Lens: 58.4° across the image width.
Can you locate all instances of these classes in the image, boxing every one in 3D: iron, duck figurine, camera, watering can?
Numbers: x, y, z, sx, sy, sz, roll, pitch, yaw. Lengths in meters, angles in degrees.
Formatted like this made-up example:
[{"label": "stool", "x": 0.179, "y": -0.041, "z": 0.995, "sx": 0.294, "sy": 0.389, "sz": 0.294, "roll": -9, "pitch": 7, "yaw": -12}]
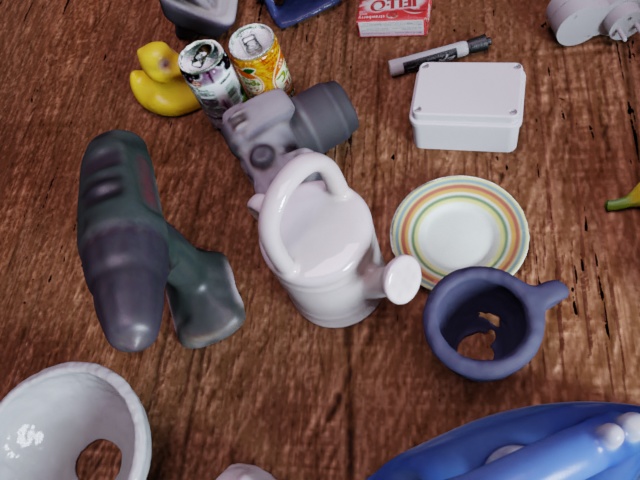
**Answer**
[{"label": "iron", "x": 0.146, "y": 0.168, "z": 0.404, "sx": 0.258, "sy": 0.142, "sz": 0.118, "roll": -27, "pitch": 60, "yaw": -1}, {"label": "duck figurine", "x": -0.195, "y": -0.208, "z": 0.710, "sx": 0.104, "sy": 0.086, "sz": 0.077, "roll": 5, "pitch": 65, "yaw": 16}, {"label": "camera", "x": -0.024, "y": -0.108, "z": 0.610, "sx": 0.137, "sy": 0.101, "sz": 0.143, "roll": -30, "pitch": 60, "yaw": -3}, {"label": "watering can", "x": 0.006, "y": 0.000, "z": 0.493, "sx": 0.172, "sy": 0.194, "sz": 0.101, "roll": 8, "pitch": 65, "yaw": 17}]

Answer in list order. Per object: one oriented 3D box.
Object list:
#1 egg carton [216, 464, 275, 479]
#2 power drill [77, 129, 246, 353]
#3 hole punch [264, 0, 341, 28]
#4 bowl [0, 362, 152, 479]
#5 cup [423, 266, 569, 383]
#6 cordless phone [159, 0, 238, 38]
[{"label": "egg carton", "x": -0.041, "y": 0.253, "z": 0.446, "sx": 0.150, "sy": 0.069, "sz": 0.107, "roll": 29, "pitch": 73, "yaw": 25}, {"label": "power drill", "x": -0.141, "y": 0.020, "z": 0.509, "sx": 0.075, "sy": 0.209, "sz": 0.229, "roll": -25, "pitch": 60, "yaw": 0}, {"label": "hole punch", "x": -0.038, "y": -0.349, "z": 0.743, "sx": 0.108, "sy": 0.091, "sz": 0.101, "roll": -26, "pitch": 60, "yaw": -1}, {"label": "bowl", "x": -0.217, "y": 0.199, "z": 0.513, "sx": 0.167, "sy": 0.075, "sz": 0.167, "roll": -5, "pitch": 62, "yaw": 11}, {"label": "cup", "x": 0.146, "y": 0.074, "z": 0.479, "sx": 0.117, "sy": 0.095, "sz": 0.091, "roll": -24, "pitch": 60, "yaw": 1}, {"label": "cordless phone", "x": -0.175, "y": -0.368, "z": 0.731, "sx": 0.094, "sy": 0.185, "sz": 0.147, "roll": -9, "pitch": 62, "yaw": 9}]
